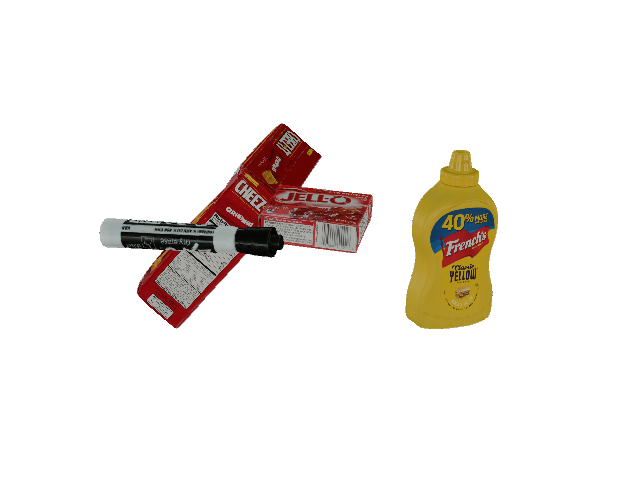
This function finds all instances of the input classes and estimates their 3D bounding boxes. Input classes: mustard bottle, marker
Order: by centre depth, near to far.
[{"bbox_3d":[-0.081,-0.002,0.669,0.121,0.020,0.020,3,1,18],"label":"marker"},{"bbox_3d":[0.144,-0.003,1.150,0.096,0.192,0.058,-6,20,-22],"label":"mustard bottle"}]

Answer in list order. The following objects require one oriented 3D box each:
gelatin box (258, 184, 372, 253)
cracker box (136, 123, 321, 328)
[{"bbox_3d":[-0.004,-0.021,0.946,0.089,0.030,0.073,8,25,11],"label":"gelatin box"},{"bbox_3d":[-0.105,-0.020,1.226,0.072,0.214,0.164,40,26,-6],"label":"cracker box"}]
